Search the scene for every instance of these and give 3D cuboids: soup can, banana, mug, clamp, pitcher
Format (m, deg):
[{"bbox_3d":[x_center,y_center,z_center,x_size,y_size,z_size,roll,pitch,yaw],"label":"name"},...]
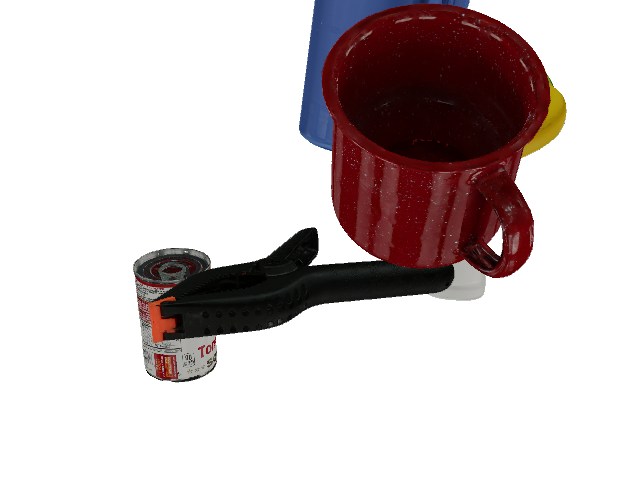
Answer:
[{"bbox_3d":[-0.128,0.067,0.951,0.068,0.102,0.068,-1,24,0],"label":"soup can"},{"bbox_3d":[0.126,-0.080,0.834,0.197,0.037,0.070,-24,29,-24],"label":"banana"},{"bbox_3d":[0.052,-0.033,0.459,0.093,0.117,0.081,-27,-30,-18],"label":"mug"},{"bbox_3d":[-0.021,0.032,0.747,0.165,0.036,0.209,9,19,44],"label":"clamp"},{"bbox_3d":[0.058,-0.202,0.995,0.145,0.243,0.149,11,17,2],"label":"pitcher"}]

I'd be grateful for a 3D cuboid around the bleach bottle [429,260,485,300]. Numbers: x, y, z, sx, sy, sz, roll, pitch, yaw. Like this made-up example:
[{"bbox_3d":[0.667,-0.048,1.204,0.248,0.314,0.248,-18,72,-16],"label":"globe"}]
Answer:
[{"bbox_3d":[0.148,-0.070,1.089,0.068,0.251,0.102,4,30,-1],"label":"bleach bottle"}]
